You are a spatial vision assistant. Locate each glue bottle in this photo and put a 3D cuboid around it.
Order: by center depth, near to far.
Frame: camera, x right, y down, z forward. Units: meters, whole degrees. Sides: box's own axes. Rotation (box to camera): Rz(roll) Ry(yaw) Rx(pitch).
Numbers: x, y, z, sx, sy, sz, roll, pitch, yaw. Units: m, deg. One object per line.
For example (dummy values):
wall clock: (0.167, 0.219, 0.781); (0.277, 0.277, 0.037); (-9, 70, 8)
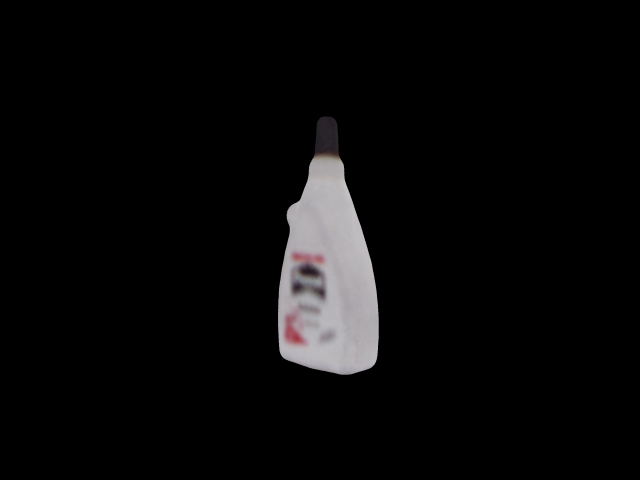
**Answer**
glue bottle: (0.004, 0.001, 0.400); (0.077, 0.173, 0.037); (2, 3, 43)
